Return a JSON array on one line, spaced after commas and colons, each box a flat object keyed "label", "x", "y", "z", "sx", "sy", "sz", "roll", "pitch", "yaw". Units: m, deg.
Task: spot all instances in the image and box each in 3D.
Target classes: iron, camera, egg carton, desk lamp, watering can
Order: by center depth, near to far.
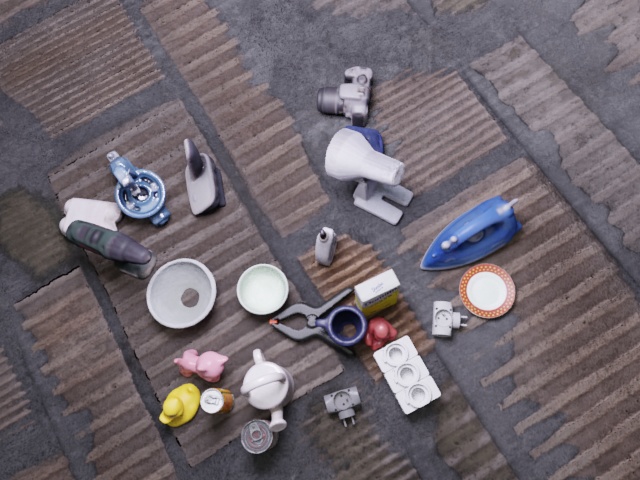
[{"label": "watering can", "x": -0.111, "y": 0.322, "z": 1.239, "sx": 0.101, "sy": 0.194, "sz": 0.172, "roll": -41, "pitch": 75, "yaw": -8}, {"label": "iron", "x": 0.349, "y": -0.014, "z": 1.333, "sx": 0.258, "sy": 0.141, "sz": 0.118, "roll": -32, "pitch": 74, "yaw": -5}, {"label": "desk lamp", "x": 0.121, "y": -0.154, "z": 1.352, "sx": 0.203, "sy": 0.213, "sz": 0.118, "roll": 28, "pitch": 78, "yaw": 11}, {"label": "egg carton", "x": -0.577, "y": -0.049, "z": 1.445, "sx": 0.150, "sy": 0.069, "sz": 0.107, "roll": 6, "pitch": 74, "yaw": 6}, {"label": "camera", "x": 0.064, "y": -0.379, "z": 1.481, "sx": 0.136, "sy": 0.101, "sz": 0.143, "roll": 5, "pitch": 74, "yaw": 6}]

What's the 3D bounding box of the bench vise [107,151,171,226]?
[{"label": "bench vise", "x": -0.468, "y": -0.136, "z": 1.384, "sx": 0.207, "sy": 0.220, "sz": 0.121, "roll": 32, "pitch": 78, "yaw": 12}]

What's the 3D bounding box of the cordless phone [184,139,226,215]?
[{"label": "cordless phone", "x": -0.299, "y": -0.154, "z": 1.396, "sx": 0.094, "sy": 0.185, "sz": 0.147, "roll": -16, "pitch": 73, "yaw": -1}]

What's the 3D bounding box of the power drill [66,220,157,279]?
[{"label": "power drill", "x": -0.465, "y": 0.026, "z": 1.343, "sx": 0.229, "sy": 0.208, "sz": 0.076, "roll": 19, "pitch": 76, "yaw": 9}]

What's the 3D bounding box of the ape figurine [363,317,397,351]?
[{"label": "ape figurine", "x": 0.138, "y": 0.211, "z": 1.308, "sx": 0.077, "sy": 0.092, "sz": 0.076, "roll": 2, "pitch": 74, "yaw": 5}]

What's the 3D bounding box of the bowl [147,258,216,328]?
[{"label": "bowl", "x": -0.322, "y": 0.134, "z": 1.371, "sx": 0.167, "sy": 0.075, "sz": 0.167, "roll": -1, "pitch": 74, "yaw": 4}]

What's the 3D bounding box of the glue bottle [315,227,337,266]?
[{"label": "glue bottle", "x": 0.012, "y": 0.005, "z": 1.334, "sx": 0.037, "sy": 0.173, "sz": 0.078, "roll": 17, "pitch": 76, "yaw": 9}]

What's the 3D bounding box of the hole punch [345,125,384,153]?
[{"label": "hole punch", "x": 0.109, "y": -0.232, "z": 1.440, "sx": 0.101, "sy": 0.091, "sz": 0.108, "roll": -5, "pitch": 73, "yaw": 3}]

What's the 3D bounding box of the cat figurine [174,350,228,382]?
[{"label": "cat figurine", "x": -0.268, "y": 0.284, "z": 1.301, "sx": 0.127, "sy": 0.118, "sz": 0.067, "roll": 7, "pitch": 74, "yaw": 6}]

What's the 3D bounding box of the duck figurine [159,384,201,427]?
[{"label": "duck figurine", "x": -0.321, "y": 0.373, "z": 1.295, "sx": 0.077, "sy": 0.086, "sz": 0.105, "roll": 36, "pitch": 79, "yaw": 13}]

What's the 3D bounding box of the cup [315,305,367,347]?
[{"label": "cup", "x": 0.049, "y": 0.201, "z": 1.315, "sx": 0.117, "sy": 0.095, "sz": 0.092, "roll": 4, "pitch": 74, "yaw": 5}]
